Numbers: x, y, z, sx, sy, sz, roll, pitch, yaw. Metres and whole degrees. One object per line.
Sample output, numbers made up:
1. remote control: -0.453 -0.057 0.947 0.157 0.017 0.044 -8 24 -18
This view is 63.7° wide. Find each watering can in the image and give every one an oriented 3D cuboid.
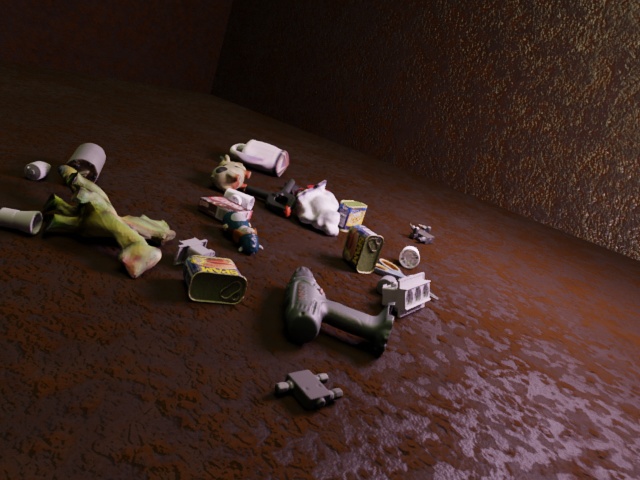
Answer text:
1. watering can: -0.224 -0.336 2.029 0.224 0.102 0.352 19 18 3

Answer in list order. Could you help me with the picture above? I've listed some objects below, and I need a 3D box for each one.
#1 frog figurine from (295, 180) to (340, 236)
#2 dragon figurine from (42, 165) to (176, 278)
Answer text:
1. frog figurine: 0.005 -0.076 1.520 0.139 0.120 0.160 -23 77 -45
2. dragon figurine: -0.417 -0.047 1.053 0.240 0.121 0.417 27 12 -33
